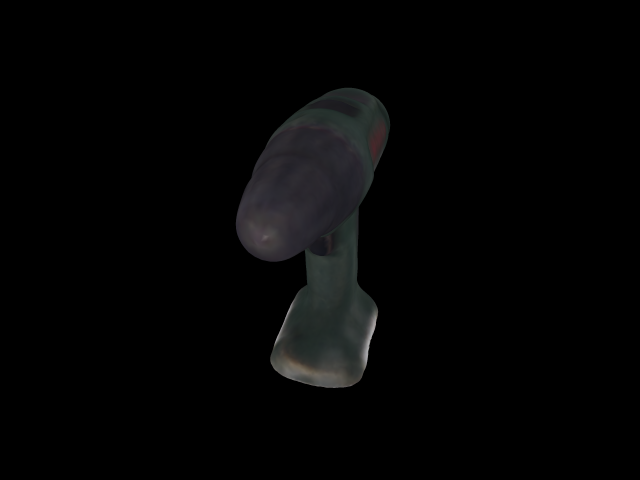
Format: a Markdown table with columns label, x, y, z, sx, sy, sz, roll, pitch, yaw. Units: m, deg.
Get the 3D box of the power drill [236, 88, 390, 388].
| label | x | y | z | sx | sy | sz | roll | pitch | yaw |
| --- | --- | --- | --- | --- | --- | --- | --- | --- | --- |
| power drill | 0.004 | 0.001 | 0.400 | 0.075 | 0.208 | 0.230 | 8 | 39 | 10 |
